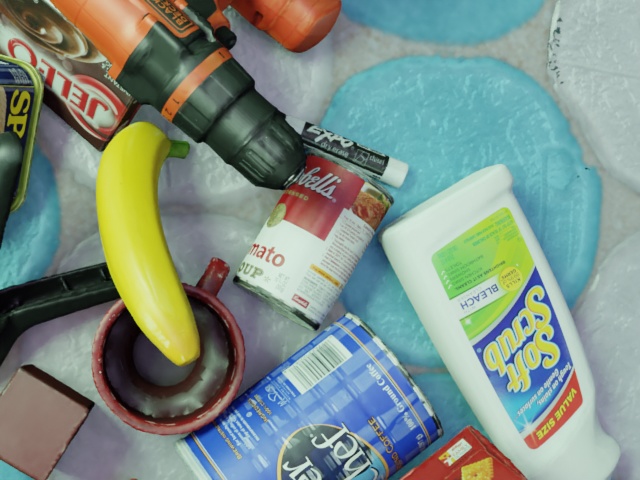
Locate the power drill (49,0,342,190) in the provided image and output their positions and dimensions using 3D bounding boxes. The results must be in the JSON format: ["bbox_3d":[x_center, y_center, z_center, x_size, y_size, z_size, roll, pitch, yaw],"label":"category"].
[{"bbox_3d":[-0.054,-0.128,0.659,0.184,0.187,0.057,44,124,-3],"label":"power drill"}]

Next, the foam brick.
[{"bbox_3d":[-0.177,0.113,0.668,0.051,0.078,0.053,33,81,-5],"label":"foam brick"}]

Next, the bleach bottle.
[{"bbox_3d":[0.142,0.080,0.734,0.102,0.068,0.251,-31,94,-9],"label":"bleach bottle"}]

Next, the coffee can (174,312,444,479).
[{"bbox_3d":[-0.007,0.128,0.683,0.140,0.103,0.103,-37,93,-10],"label":"coffee can"}]

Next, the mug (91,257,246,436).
[{"bbox_3d":[-0.092,0.063,0.684,0.093,0.081,0.117,27,82,-7],"label":"mug"}]

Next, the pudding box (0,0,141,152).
[{"bbox_3d":[-0.159,-0.121,0.680,0.113,0.090,0.039,43,53,-4],"label":"pudding box"}]

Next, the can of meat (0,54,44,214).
[{"bbox_3d":[-0.222,-0.064,0.652,0.057,0.083,0.102,17,102,18],"label":"can of meat"}]

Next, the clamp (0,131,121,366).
[{"bbox_3d":[-0.205,0.044,0.667,0.210,0.036,0.164,-45,139,7],"label":"clamp"}]

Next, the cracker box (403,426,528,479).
[{"bbox_3d":[0.087,0.246,0.661,0.164,0.072,0.213,-38,124,-10],"label":"cracker box"}]

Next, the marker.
[{"bbox_3d":[0.003,-0.067,0.742,0.121,0.020,0.020,22,83,-7],"label":"marker"}]

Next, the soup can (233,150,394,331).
[{"bbox_3d":[-0.005,0.001,0.711,0.068,0.068,0.102,32,82,-6],"label":"soup can"}]

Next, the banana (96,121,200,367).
[{"bbox_3d":[-0.103,-0.013,0.643,0.069,0.037,0.198,21,39,-26],"label":"banana"}]

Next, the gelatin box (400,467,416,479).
[{"bbox_3d":[0.047,0.194,0.697,0.073,0.089,0.030,-35,57,-11],"label":"gelatin box"}]
